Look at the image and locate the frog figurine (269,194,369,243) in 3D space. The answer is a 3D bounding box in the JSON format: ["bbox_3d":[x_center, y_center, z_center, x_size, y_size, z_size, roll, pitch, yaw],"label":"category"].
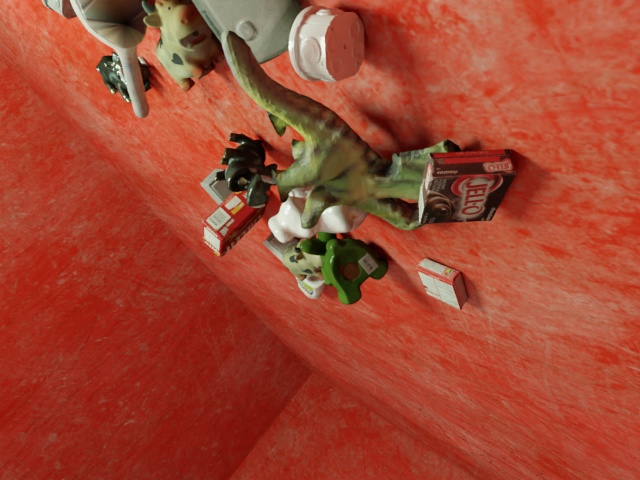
[{"bbox_3d":[0.003,-0.043,0.847,0.138,0.161,0.120,21,155,46],"label":"frog figurine"}]

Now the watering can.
[{"bbox_3d":[-0.330,-0.351,0.835,0.227,0.105,0.341,37,148,56],"label":"watering can"}]

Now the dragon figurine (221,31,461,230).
[{"bbox_3d":[0.057,-0.109,0.649,0.242,0.124,0.403,1,156,17],"label":"dragon figurine"}]
